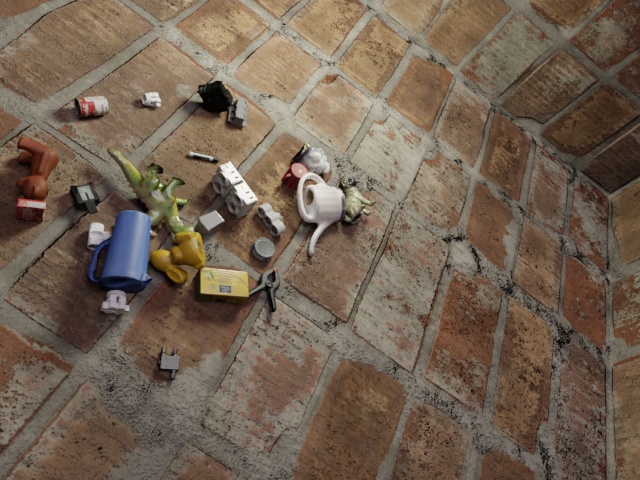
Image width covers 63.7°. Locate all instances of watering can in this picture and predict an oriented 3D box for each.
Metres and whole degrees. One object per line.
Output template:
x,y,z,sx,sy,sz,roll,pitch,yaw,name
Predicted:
0.006,-0.106,2.105,0.225,0.103,0.351,0,77,-37,watering can

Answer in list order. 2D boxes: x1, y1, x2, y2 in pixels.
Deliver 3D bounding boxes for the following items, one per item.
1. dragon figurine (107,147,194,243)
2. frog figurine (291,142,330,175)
-0.594,-0.126,1.754,0.409,0.120,0.248,30,58,-10,dragon figurine
-0.026,-0.331,2.222,0.158,0.123,0.138,37,81,-18,frog figurine
